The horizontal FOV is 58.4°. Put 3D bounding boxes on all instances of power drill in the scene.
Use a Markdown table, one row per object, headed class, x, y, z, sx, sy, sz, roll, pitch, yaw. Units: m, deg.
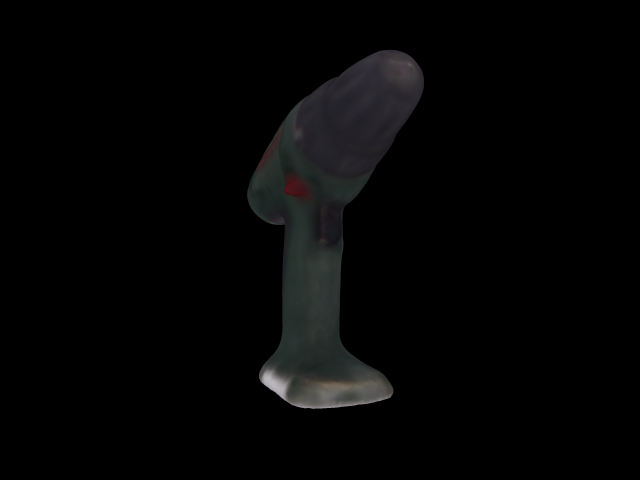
| class | x | y | z | sx | sy | sz | roll | pitch | yaw |
| --- | --- | --- | --- | --- | --- | --- | --- | --- | --- |
| power drill | 0.004 | 0.001 | 0.400 | 0.076 | 0.208 | 0.229 | 0 | 0 | -23 |
